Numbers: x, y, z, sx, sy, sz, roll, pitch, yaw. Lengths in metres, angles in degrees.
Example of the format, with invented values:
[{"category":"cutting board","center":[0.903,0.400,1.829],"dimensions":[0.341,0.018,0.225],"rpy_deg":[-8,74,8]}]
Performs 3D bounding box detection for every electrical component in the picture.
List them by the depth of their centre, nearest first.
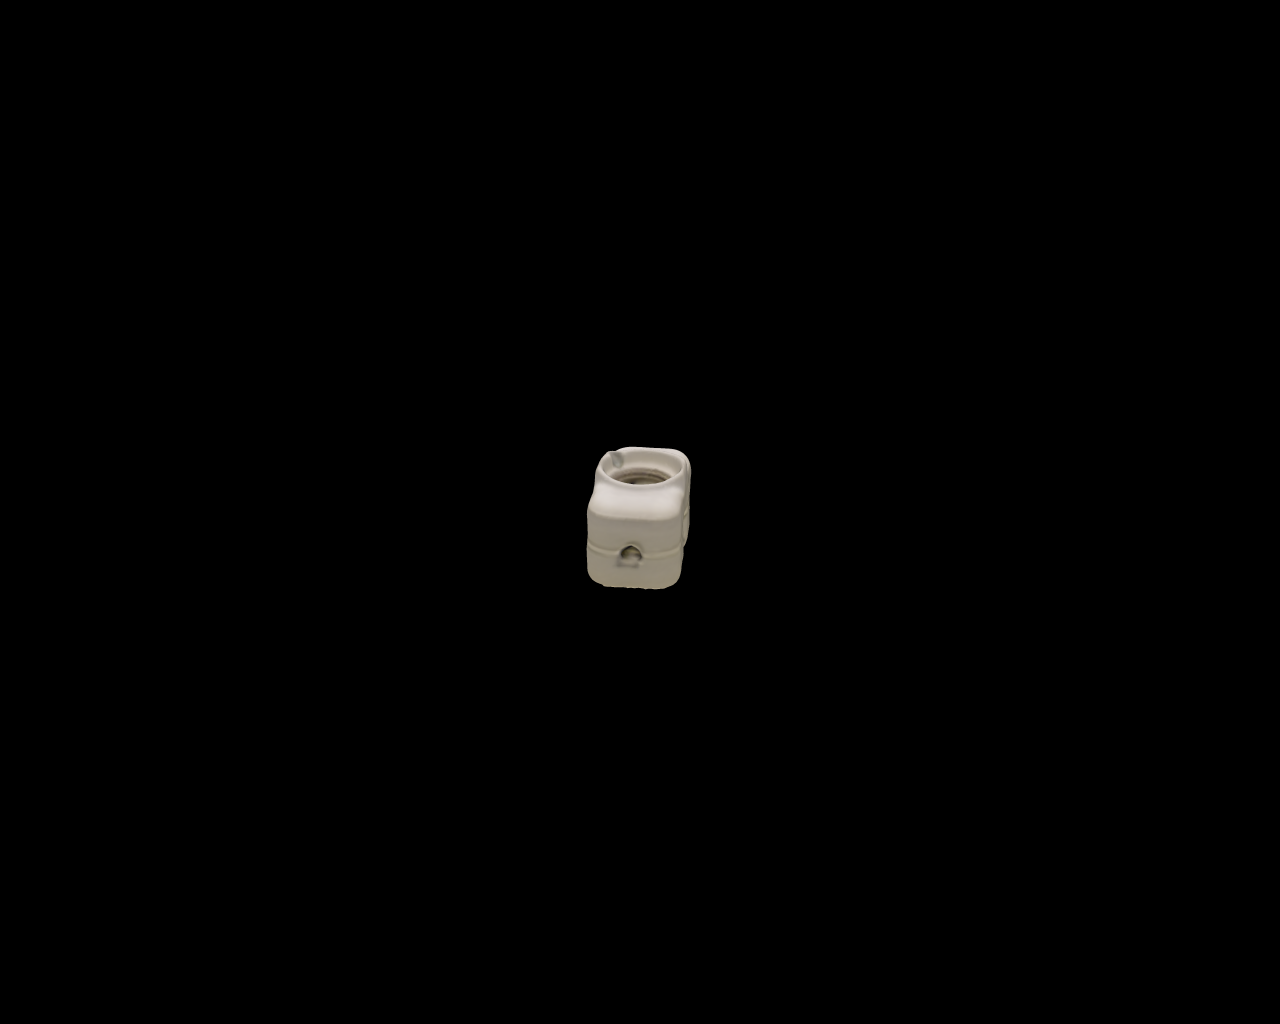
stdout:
[{"category":"electrical component","center":[0.001,-0.003,0.650],"dimensions":[0.054,0.059,0.095],"rpy_deg":[3,26,7]}]
